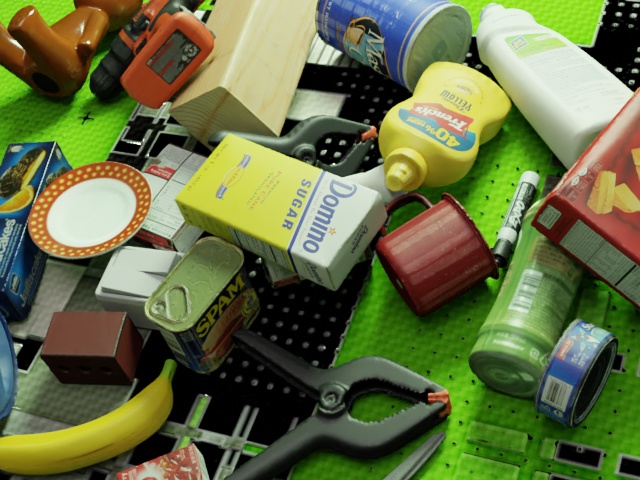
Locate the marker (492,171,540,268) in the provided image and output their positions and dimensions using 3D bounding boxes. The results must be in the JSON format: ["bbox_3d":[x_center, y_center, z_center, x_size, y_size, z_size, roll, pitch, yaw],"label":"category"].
[{"bbox_3d":[0.184,-0.019,1.009,0.020,0.020,0.121,11,49,22],"label":"marker"}]

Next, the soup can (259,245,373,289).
[{"bbox_3d":[-0.007,0.001,1.023,0.102,0.068,0.068,-18,51,2],"label":"soup can"}]

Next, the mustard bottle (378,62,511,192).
[{"bbox_3d":[0.111,-0.102,1.038,0.096,0.058,0.191,32,45,9],"label":"mustard bottle"}]

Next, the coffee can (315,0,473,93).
[{"bbox_3d":[0.079,-0.230,1.154,0.102,0.103,0.140,-42,55,-18],"label":"coffee can"}]

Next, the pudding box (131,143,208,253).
[{"bbox_3d":[-0.151,-0.042,1.114,0.090,0.039,0.113,21,63,28],"label":"pudding box"}]

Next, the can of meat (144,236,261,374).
[{"bbox_3d":[-0.105,0.063,0.992,0.058,0.084,0.102,24,62,29],"label":"can of meat"}]

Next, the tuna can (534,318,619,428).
[{"bbox_3d":[0.210,0.110,0.872,0.034,0.086,0.086,26,63,27],"label":"tuna can"}]

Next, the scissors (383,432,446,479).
[{"bbox_3d":[0.015,0.222,0.882,0.096,0.016,0.201,23,62,26],"label":"scissors"}]

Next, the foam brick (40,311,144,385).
[{"bbox_3d":[-0.216,0.102,1.011,0.078,0.053,0.051,-1,54,15],"label":"foam brick"}]

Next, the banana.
[{"bbox_3d":[-0.212,0.176,0.968,0.197,0.037,0.070,-23,33,-4],"label":"banana"}]

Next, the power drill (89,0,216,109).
[{"bbox_3d":[-0.187,-0.208,1.174,0.184,0.057,0.188,-48,27,10],"label":"power drill"}]

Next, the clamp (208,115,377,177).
[{"bbox_3d":[-0.019,-0.068,1.084,0.171,0.120,0.039,-14,7,-12],"label":"clamp"}]

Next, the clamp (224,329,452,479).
[{"bbox_3d":[0.008,0.138,0.934,0.210,0.036,0.164,-10,54,8],"label":"clamp"}]

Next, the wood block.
[{"bbox_3d":[-0.076,-0.201,1.163,0.091,0.090,0.206,-17,43,41],"label":"wood block"}]

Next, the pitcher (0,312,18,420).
[{"bbox_3d":[-0.417,0.141,0.993,0.243,0.145,0.149,-16,19,7],"label":"pitcher"}]

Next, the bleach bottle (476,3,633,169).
[{"bbox_3d":[0.238,-0.169,1.092,0.102,0.068,0.251,-13,45,-15],"label":"bleach bottle"}]

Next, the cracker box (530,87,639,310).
[{"bbox_3d":[0.315,-0.015,0.902,0.214,0.072,0.164,39,68,11],"label":"cracker box"}]

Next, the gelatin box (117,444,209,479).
[{"bbox_3d":[-0.127,0.227,0.907,0.073,0.030,0.089,-22,50,-2],"label":"gelatin box"}]

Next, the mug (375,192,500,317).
[{"bbox_3d":[0.098,0.008,0.974,0.081,0.093,0.117,-32,67,-4],"label":"mug"}]

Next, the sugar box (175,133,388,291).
[{"bbox_3d":[-0.037,-0.029,0.980,0.176,0.048,0.093,21,63,29],"label":"sugar box"}]
